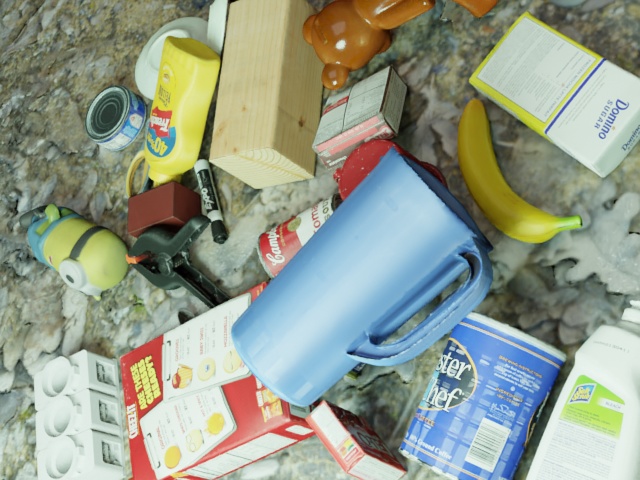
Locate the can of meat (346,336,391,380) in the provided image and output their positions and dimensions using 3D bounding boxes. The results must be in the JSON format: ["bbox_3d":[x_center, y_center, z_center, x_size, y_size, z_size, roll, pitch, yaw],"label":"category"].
[{"bbox_3d":[0.027,0.078,1.096,0.084,0.057,0.102,-49,51,6],"label":"can of meat"}]

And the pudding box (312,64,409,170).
[{"bbox_3d":[0.045,-0.133,1.155,0.090,0.039,0.113,-23,30,27],"label":"pudding box"}]

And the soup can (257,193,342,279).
[{"bbox_3d":[-0.008,0.001,1.147,0.102,0.068,0.068,-28,57,23],"label":"soup can"}]

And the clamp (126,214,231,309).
[{"bbox_3d":[-0.164,0.033,1.253,0.172,0.039,0.120,-5,102,51],"label":"clamp"}]

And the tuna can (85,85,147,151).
[{"bbox_3d":[-0.276,-0.165,1.437,0.086,0.033,0.086,-15,63,31],"label":"tuna can"}]

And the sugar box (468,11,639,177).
[{"bbox_3d":[0.239,-0.144,1.043,0.093,0.048,0.176,-51,54,7],"label":"sugar box"}]

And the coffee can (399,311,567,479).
[{"bbox_3d":[0.145,0.145,0.950,0.103,0.102,0.140,21,84,40],"label":"coffee can"}]

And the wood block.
[{"bbox_3d":[-0.056,-0.177,1.243,0.090,0.090,0.206,-8,66,33],"label":"wood block"}]

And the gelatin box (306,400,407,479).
[{"bbox_3d":[0.036,0.196,1.018,0.030,0.089,0.073,-47,51,7],"label":"gelatin box"}]

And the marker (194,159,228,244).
[{"bbox_3d":[-0.131,-0.046,1.289,0.020,0.020,0.121,-32,55,22],"label":"marker"}]

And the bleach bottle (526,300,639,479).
[{"bbox_3d":[0.240,0.173,0.897,0.103,0.068,0.251,16,79,39],"label":"bleach bottle"}]

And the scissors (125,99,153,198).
[{"bbox_3d":[-0.204,-0.142,1.387,0.096,0.016,0.201,3,73,35],"label":"scissors"}]

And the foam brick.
[{"bbox_3d":[-0.190,-0.032,1.305,0.078,0.052,0.051,-17,61,30],"label":"foam brick"}]

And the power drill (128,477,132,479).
[{"bbox_3d":[-0.196,0.372,1.135,0.188,0.057,0.184,32,91,40],"label":"power drill"}]

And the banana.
[{"bbox_3d":[0.179,-0.060,1.059,0.069,0.037,0.198,-32,54,-1],"label":"banana"}]

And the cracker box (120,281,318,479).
[{"bbox_3d":[-0.110,0.165,1.152,0.214,0.072,0.164,-29,55,25],"label":"cracker box"}]

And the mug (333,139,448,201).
[{"bbox_3d":[0.064,-0.056,1.109,0.117,0.081,0.093,18,82,40],"label":"mug"}]

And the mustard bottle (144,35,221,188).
[{"bbox_3d":[-0.173,-0.143,1.292,0.096,0.058,0.192,41,124,46],"label":"mustard bottle"}]

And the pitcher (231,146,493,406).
[{"bbox_3d":[0.038,0.046,0.990,0.145,0.149,0.243,44,99,-5],"label":"pitcher"}]

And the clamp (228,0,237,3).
[{"bbox_3d":[-0.035,-0.335,1.330,0.210,0.036,0.164,-23,58,23],"label":"clamp"}]
